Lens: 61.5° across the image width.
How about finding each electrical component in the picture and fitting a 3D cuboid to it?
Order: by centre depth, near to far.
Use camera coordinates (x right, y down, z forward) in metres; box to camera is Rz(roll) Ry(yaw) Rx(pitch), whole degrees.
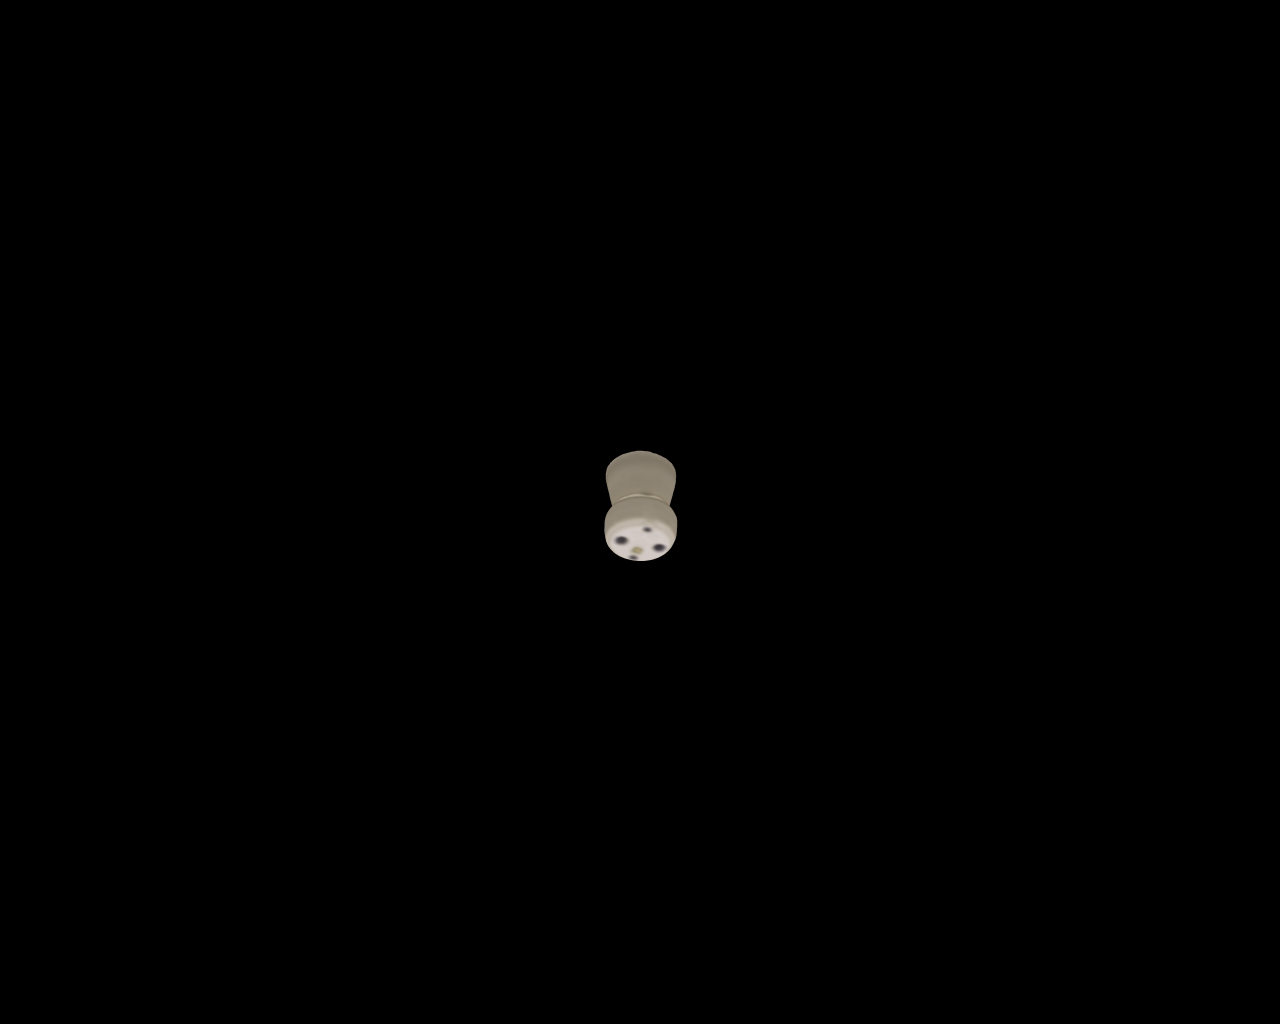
[{"bbox_3d":[0.001,-0.003,0.650,0.045,0.055,0.044,0,-38,0],"label":"electrical component"}]
